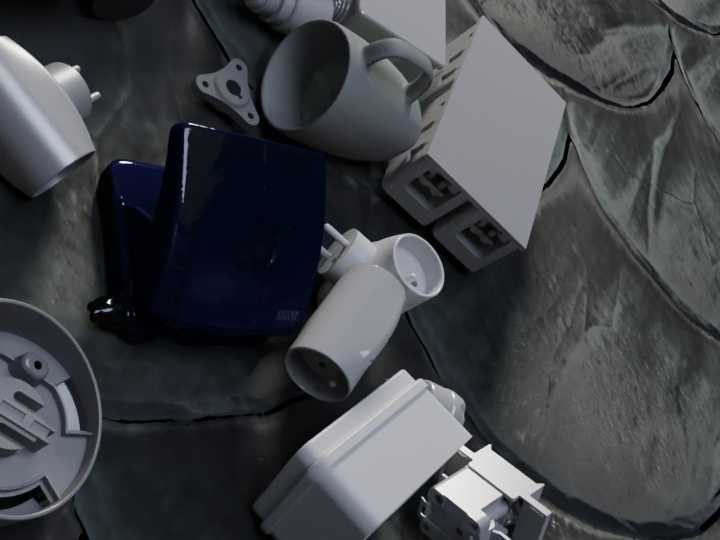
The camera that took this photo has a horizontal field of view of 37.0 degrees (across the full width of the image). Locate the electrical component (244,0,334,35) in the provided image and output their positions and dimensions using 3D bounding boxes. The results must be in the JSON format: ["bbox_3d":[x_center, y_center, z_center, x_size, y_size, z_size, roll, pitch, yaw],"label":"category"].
[{"bbox_3d":[-0.055,-0.192,0.775,0.078,0.040,0.040,11,60,-40],"label":"electrical component"}]

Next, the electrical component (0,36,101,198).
[{"bbox_3d":[-0.176,-0.091,0.596,0.077,0.043,0.079,53,41,-7],"label":"electrical component"}]

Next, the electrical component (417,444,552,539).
[{"bbox_3d":[0.075,0.149,0.675,0.064,0.042,0.081,-20,43,-41],"label":"electrical component"}]

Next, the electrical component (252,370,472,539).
[{"bbox_3d":[0.002,0.116,0.619,0.057,0.078,0.113,46,40,11],"label":"electrical component"}]

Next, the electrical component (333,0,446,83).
[{"bbox_3d":[0.020,-0.199,0.846,0.100,0.048,0.099,26,51,-32],"label":"electrical component"}]

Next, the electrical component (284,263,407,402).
[{"bbox_3d":[-0.015,0.045,0.648,0.043,0.079,0.077,38,50,-3],"label":"electrical component"}]

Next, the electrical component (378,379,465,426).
[{"bbox_3d":[0.038,0.088,0.709,0.061,0.035,0.035,28,50,-28],"label":"electrical component"}]

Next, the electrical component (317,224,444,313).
[{"bbox_3d":[0.000,0.000,0.690,0.079,0.077,0.044,41,45,-19],"label":"electrical component"}]

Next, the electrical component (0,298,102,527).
[{"bbox_3d":[-0.168,0.069,0.496,0.099,0.064,0.099,23,53,-34],"label":"electrical component"}]

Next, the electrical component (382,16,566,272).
[{"bbox_3d":[0.091,-0.100,0.849,0.105,0.060,0.186,42,44,-19],"label":"electrical component"}]
